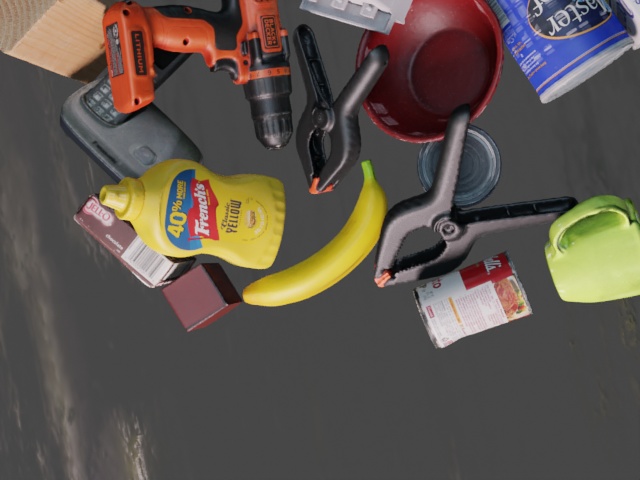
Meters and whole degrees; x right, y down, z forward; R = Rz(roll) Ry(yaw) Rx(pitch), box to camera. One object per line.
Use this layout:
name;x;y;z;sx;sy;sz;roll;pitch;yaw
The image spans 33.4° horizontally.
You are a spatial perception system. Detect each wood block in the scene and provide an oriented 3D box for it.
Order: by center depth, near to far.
wood block;-0.266;-0.228;1.058;0.091;0.206;0.090;-45;84;6

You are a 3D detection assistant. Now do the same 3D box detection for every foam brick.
foam brick;-0.120;0.058;1.101;0.053;0.078;0.051;-33;85;5

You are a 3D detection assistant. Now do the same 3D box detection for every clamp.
clamp;0.137;-0.018;1.055;0.164;0.036;0.210;32;121;-16
clamp;0.019;-0.129;1.073;0.120;0.039;0.171;16;112;47

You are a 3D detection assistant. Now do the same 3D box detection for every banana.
banana;0.007;0.011;1.105;0.198;0.037;0.070;-46;67;5

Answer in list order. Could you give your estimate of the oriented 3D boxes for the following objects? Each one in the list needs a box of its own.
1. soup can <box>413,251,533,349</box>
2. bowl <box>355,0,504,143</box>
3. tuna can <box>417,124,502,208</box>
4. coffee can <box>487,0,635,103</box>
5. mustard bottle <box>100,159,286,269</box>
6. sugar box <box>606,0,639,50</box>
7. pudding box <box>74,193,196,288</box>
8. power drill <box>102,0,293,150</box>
soup can;0.152;0.061;1.065;0.102;0.068;0.068;-23;87;8
bowl;0.117;-0.173;1.061;0.162;0.055;0.162;-3;85;32
tuna can;0.141;-0.075;1.083;0.086;0.033;0.086;0;90;9
coffee can;0.222;-0.219;1.036;0.103;0.102;0.140;-33;85;7
mustard bottle;-0.127;-0.030;1.056;0.191;0.058;0.096;10;89;-35
sugar box;0.278;-0.273;1.033;0.048;0.093;0.176;-31;85;7
pudding box;-0.190;-0.001;1.105;0.113;0.090;0.039;42;98;5
power drill;-0.116;-0.173;1.068;0.187;0.057;0.184;-11;94;-31
